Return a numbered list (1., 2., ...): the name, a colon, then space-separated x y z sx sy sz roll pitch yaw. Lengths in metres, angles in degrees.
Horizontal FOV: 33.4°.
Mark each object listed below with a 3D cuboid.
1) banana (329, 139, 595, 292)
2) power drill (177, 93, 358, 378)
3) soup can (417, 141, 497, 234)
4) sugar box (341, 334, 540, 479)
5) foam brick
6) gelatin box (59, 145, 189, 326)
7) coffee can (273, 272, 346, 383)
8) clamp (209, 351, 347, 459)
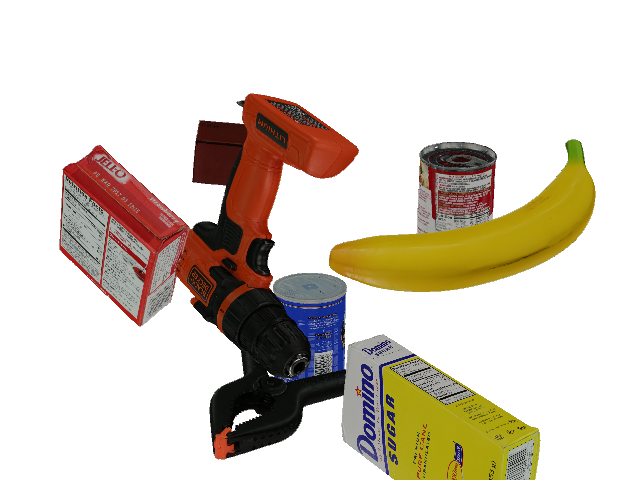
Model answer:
1. banana: 0.105 -0.003 0.681 0.197 0.037 0.070 -23 45 -18
2. power drill: -0.041 -0.008 0.847 0.057 0.188 0.185 7 25 -45
3. soup can: 0.122 -0.029 0.957 0.068 0.102 0.068 -1 24 0
4. sugar box: 0.086 0.150 0.818 0.048 0.093 0.176 -14 27 -37
5. foam brick: -0.096 -0.093 1.150 0.078 0.051 0.053 5 30 -4
6. gelatin box: -0.115 -0.002 0.618 0.030 0.073 0.089 -40 -15 -33
7. coffee can: -0.015 0.128 1.502 0.103 0.140 0.103 0 19 0
8. clamp: -0.041 0.160 1.094 0.165 0.036 0.209 11 27 16
